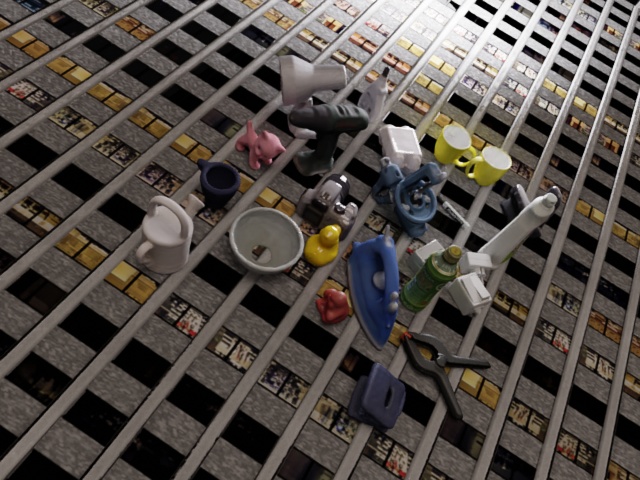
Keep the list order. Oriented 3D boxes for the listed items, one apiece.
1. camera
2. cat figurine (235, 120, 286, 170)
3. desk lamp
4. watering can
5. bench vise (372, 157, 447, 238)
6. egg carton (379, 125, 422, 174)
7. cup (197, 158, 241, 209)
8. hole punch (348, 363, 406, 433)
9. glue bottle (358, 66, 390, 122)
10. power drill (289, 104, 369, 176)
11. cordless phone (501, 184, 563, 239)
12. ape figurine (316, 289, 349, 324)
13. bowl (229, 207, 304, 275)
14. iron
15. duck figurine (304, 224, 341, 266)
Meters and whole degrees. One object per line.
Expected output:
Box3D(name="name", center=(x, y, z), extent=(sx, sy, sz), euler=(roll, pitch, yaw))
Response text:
Box3D(name="camera", center=(0.036, -0.097, 1.390), extent=(0.143, 0.100, 0.137), euler=(32, 53, 3))
Box3D(name="cat figurine", center=(-0.145, -0.239, 1.410), extent=(0.067, 0.117, 0.127), euler=(-29, 70, -33))
Box3D(name="desk lamp", center=(-0.026, -0.373, 1.483), extent=(0.204, 0.213, 0.118), euler=(3, 56, -18))
Box3D(name="watering can", center=(-0.305, -0.026, 1.160), extent=(0.101, 0.194, 0.173), euler=(18, 53, -7))
Box3D(name="bench vise", center=(0.214, -0.131, 1.402), extent=(0.207, 0.219, 0.122), euler=(41, 54, 10))
Box3D(name="egg carton", center=(0.220, -0.251, 1.580), extent=(0.107, 0.069, 0.150), euler=(1, 57, -19))
Box3D(name="cup", center=(-0.243, -0.125, 1.311), extent=(0.117, 0.095, 0.092), euler=(41, 54, 10))
Box3D(name="hole punch", center=(0.123, 0.316, 1.149), extent=(0.101, 0.091, 0.109), euler=(26, 53, -1))
Box3D(name="glue bottle", center=(0.160, -0.416, 1.605), extent=(0.037, 0.173, 0.078), euler=(-15, 63, -27))
Box3D(name="power drill", center=(0.005, -0.254, 1.417), extent=(0.230, 0.208, 0.075), euler=(-18, 65, -29))
Box3D(name="cordless phone", center=(0.581, -0.104, 1.539), extent=(0.094, 0.185, 0.147), euler=(-1, 58, -20))
Box3D(name="ape figurine", center=(0.033, 0.138, 1.235), extent=(0.076, 0.092, 0.078), euler=(26, 53, -1))
Box3D(name="bowl", center=(-0.124, 0.014, 1.273), extent=(0.168, 0.074, 0.167), euler=(10, 55, -14))
Box3D(name="iron", center=(0.141, 0.099, 1.270), extent=(0.119, 0.141, 0.258), euler=(5, 56, -17))
Box3D(name="duck figurine", center=(0.012, 0.005, 1.322), extent=(0.077, 0.086, 0.105), euler=(39, 53, 8))
